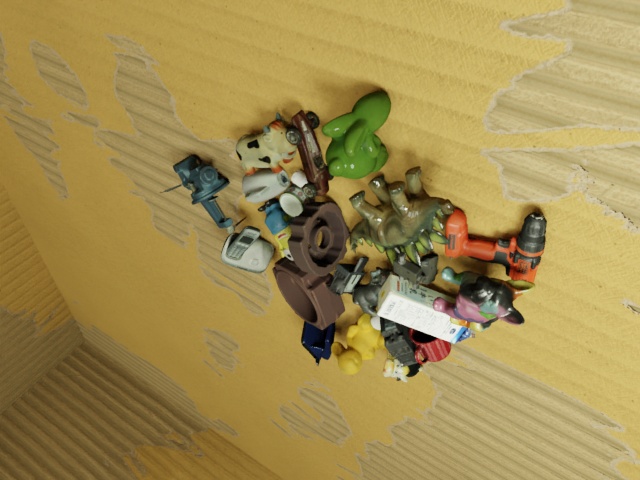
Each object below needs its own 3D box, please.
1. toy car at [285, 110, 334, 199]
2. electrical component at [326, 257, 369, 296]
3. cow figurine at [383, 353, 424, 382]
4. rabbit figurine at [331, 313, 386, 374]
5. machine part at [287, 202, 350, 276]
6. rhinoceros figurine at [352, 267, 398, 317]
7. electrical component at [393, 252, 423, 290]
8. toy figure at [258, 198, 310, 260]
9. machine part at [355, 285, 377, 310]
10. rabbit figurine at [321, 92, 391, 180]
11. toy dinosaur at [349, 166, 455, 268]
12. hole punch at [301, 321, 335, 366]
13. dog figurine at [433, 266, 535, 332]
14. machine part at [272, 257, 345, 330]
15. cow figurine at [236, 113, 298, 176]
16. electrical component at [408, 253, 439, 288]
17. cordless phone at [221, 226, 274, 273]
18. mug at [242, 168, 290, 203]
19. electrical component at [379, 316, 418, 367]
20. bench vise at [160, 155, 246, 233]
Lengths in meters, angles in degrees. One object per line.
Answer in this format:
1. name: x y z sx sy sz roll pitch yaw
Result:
1. toy car: -0.017 -0.187 1.189 0.053 0.089 0.201 13 133 35
2. electrical component: 0.075 0.085 1.377 0.048 0.075 0.119 38 113 35
3. cow figurine: 0.224 0.343 1.447 0.098 0.167 0.068 12 92 19
4. rabbit figurine: 0.098 0.301 1.500 0.122 0.173 0.162 48 140 -13
5. machine part: -0.003 -0.004 1.295 0.056 0.179 0.179 8 131 42
6. rhinoceros figurine: 0.160 0.115 1.329 0.112 0.073 0.190 44 133 -9
7. electrical component: 0.181 0.063 1.100 0.063 0.021 0.093 32 154 29
8. toy figure: -0.085 -0.030 1.419 0.180 0.089 0.082 57 154 -4
9. machine part: 0.098 0.142 1.455 0.139 0.039 0.084 30 150 14
10. rabbit figurine: 0.070 -0.213 1.050 0.121 0.159 0.170 41 130 20
11. toy dinosaur: 0.150 -0.033 1.141 0.198 0.105 0.471 60 161 -10
12. hole punch: 0.012 0.289 1.614 0.092 0.142 0.115 -15 132 21
13. dog figurine: 0.345 0.127 1.084 0.191 0.108 0.219 32 166 -27
14. machine part: -0.035 0.139 1.497 0.201 0.087 0.201 23 143 47
15. cow figurine: -0.122 -0.222 1.261 0.195 0.085 0.127 3 134 43
16. electrical component: 0.233 0.069 1.211 0.045 0.102 0.078 12 109 31
17. cordless phone: -0.188 0.014 1.527 0.146 0.089 0.184 19 146 -23
18. mug: -0.137 -0.137 1.343 0.107 0.109 0.080 -14 112 34
19. electrical component: 0.200 0.240 1.368 0.058 0.115 0.134 -23 128 18
20. bench vise: -0.319 -0.122 1.516 0.224 0.129 0.240 -10 115 51
